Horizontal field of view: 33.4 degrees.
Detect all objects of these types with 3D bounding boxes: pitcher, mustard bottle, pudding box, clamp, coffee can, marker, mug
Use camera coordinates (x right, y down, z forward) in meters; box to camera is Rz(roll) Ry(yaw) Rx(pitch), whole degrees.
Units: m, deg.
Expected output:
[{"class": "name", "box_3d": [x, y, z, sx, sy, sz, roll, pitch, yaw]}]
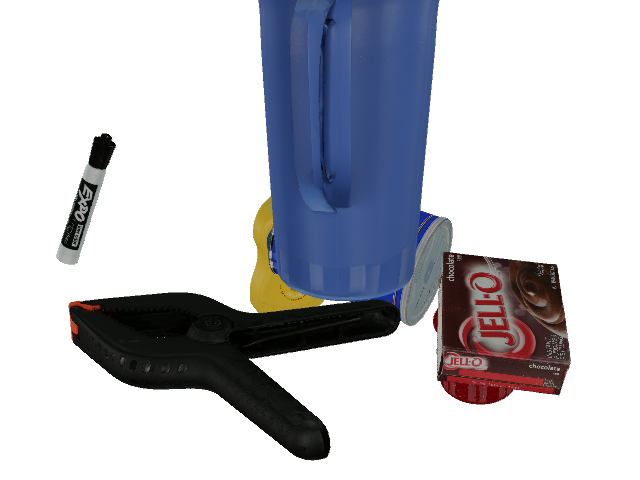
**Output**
[{"class": "pitcher", "box_3d": [0.016, -0.079, 0.787, 0.149, 0.243, 0.145, -11, 23, -28]}, {"class": "mustard bottle", "box_3d": [-0.036, -0.003, 1.321, 0.096, 0.192, 0.058, -8, 29, -22]}, {"class": "pudding box", "box_3d": [0.132, 0.059, 0.789, 0.090, 0.039, 0.113, 7, 36, 1]}, {"class": "clamp", "box_3d": [-0.058, 0.064, 0.675, 0.210, 0.036, 0.164, 12, 26, 23]}, {"class": "coffee can", "box_3d": [0.037, 0.007, 0.982, 0.140, 0.103, 0.102, 20, 7, 20]}, {"class": "marker", "box_3d": [-0.198, -0.035, 0.903, 0.020, 0.121, 0.020, 20, 22, -8]}, {"class": "mug", "box_3d": [0.169, 0.108, 1.109, 0.093, 0.081, 0.117, 16, 38, 28]}]
